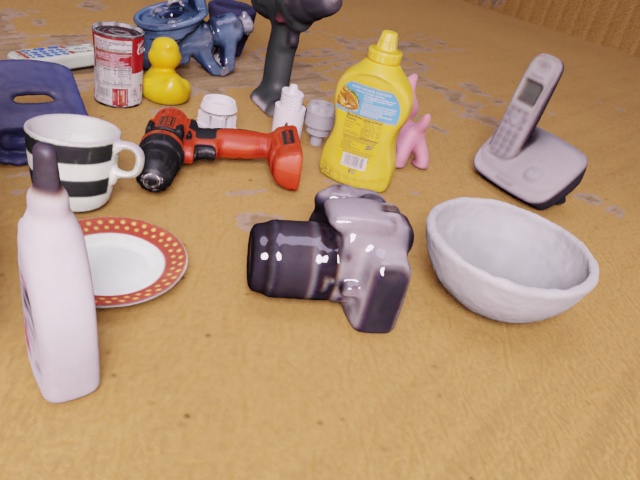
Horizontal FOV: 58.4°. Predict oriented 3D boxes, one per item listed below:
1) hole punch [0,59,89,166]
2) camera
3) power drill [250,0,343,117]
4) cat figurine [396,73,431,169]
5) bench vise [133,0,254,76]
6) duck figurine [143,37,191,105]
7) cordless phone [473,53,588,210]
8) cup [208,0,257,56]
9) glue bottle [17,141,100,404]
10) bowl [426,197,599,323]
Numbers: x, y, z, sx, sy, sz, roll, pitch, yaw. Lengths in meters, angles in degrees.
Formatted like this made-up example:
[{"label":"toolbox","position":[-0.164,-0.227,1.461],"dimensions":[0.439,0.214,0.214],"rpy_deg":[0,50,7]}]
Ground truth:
[{"label":"hole punch","position":[-0.317,-0.144,0.641],"dimensions":[0.109,0.091,0.100],"rpy_deg":[-13,40,-36]},{"label":"camera","position":[0.005,0.002,0.518],"dimensions":[0.137,0.101,0.143],"rpy_deg":[4,33,-14]},{"label":"power drill","position":[-0.046,-0.299,0.873],"dimensions":[0.076,0.208,0.228],"rpy_deg":[-8,37,-29]},{"label":"cat figurine","position":[0.120,-0.181,0.832],"dimensions":[0.067,0.118,0.127],"rpy_deg":[-4,35,-25]},{"label":"bench vise","position":[-0.214,-0.391,0.947],"dimensions":[0.121,0.220,0.208],"rpy_deg":[33,37,30]},{"label":"duck figurine","position":[-0.231,-0.257,0.855],"dimensions":[0.078,0.086,0.104],"rpy_deg":[-6,36,-28]},{"label":"cordless phone","position":[0.304,-0.148,0.784],"dimensions":[0.094,0.185,0.147],"rpy_deg":[-11,39,-33]},{"label":"cup","position":[-0.169,-0.412,1.115],"dimensions":[0.091,0.095,0.118],"rpy_deg":[18,32,8]},{"label":"glue bottle","position":[-0.168,0.018,0.360],"dimensions":[0.037,0.173,0.078],"rpy_deg":[-14,40,-36]},{"label":"bowl","position":[0.176,0.029,0.562],"dimensions":[0.167,0.075,0.167],"rpy_deg":[9,32,-6]}]
